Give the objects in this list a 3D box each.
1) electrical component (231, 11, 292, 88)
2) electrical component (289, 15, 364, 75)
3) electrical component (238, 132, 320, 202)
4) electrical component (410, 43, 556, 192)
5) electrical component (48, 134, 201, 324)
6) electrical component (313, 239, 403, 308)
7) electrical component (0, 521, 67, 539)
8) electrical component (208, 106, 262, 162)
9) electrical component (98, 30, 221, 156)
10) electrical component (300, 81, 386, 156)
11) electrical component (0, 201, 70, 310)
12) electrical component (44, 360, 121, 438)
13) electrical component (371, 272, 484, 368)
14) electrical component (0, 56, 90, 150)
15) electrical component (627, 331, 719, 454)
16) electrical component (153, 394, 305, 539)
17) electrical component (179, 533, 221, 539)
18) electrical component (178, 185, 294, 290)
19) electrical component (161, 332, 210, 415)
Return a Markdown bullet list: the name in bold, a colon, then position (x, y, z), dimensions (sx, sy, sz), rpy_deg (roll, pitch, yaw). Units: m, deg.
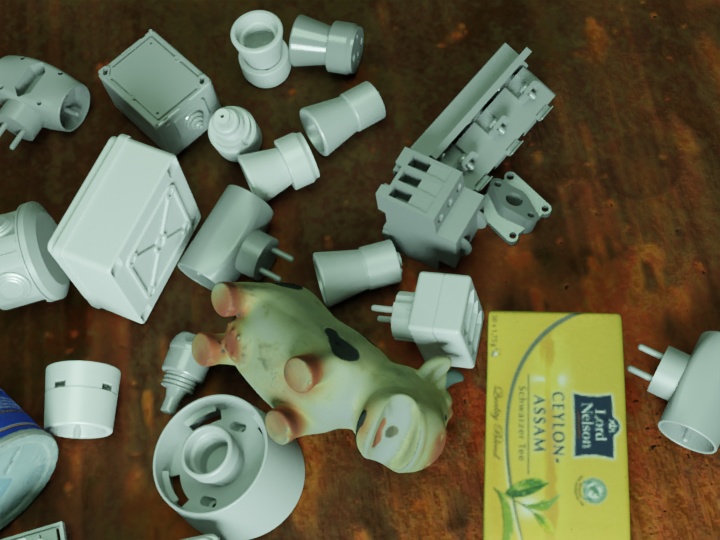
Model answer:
- **electrical component**: position (-0.084, -0.189, 0.925), dimensions (0.045, 0.055, 0.045), rpy_deg (-2, 65, 5)
- **electrical component**: position (-0.029, -0.194, 0.927), dimensions (0.055, 0.045, 0.045), rpy_deg (12, 67, 11)
- **electrical component**: position (-0.066, -0.083, 0.880), dimensions (0.055, 0.045, 0.045), rpy_deg (-24, 65, -6)
- **electrical component**: position (0.096, -0.113, 0.864), dimensions (0.063, 0.079, 0.121), rpy_deg (42, 75, -1)
- **electrical component**: position (-0.178, -0.030, 0.833), dimensions (0.056, 0.108, 0.108), rpy_deg (20, 69, 12)
- **electrical component**: position (0.000, 0.000, 0.837), dimensions (0.065, 0.044, 0.044), rpy_deg (-15, 64, -6)
- **electrical component**: position (-0.264, 0.227, 0.747), dimensions (0.121, 0.063, 0.078), rpy_deg (-16, 64, -1)
- **electrical component**: position (-0.105, -0.115, 0.884), dimensions (0.040, 0.078, 0.040), rpy_deg (-1, 81, 5)
- **electrical component**: position (-0.162, -0.143, 0.909), dimensions (0.062, 0.061, 0.096), rpy_deg (-43, 68, -13)
- **electrical component**: position (-0.012, -0.129, 0.898), dimensions (0.065, 0.044, 0.044), rpy_deg (-30, 66, -13)
- **electrical component**: position (-0.266, -0.010, 0.850), dimensions (0.051, 0.080, 0.080), rpy_deg (-16, 64, 5)
- **electrical component**: position (-0.209, 0.098, 0.807), dimensions (0.055, 0.055, 0.047), rpy_deg (-3, 68, 5)
- **electrical component**: position (0.047, 0.036, 0.801), dimensions (0.077, 0.065, 0.047), rpy_deg (5, 64, 19)
- **electrical component**: position (-0.288, -0.139, 0.931), dimensions (0.077, 0.043, 0.079), rpy_deg (23, 69, 16)
- **electrical component**: position (0.233, 0.079, 0.772), dimensions (0.079, 0.043, 0.077), rpy_deg (26, 70, 17)
- **electrical component**: position (-0.097, 0.142, 0.782), dimensions (0.099, 0.064, 0.099), rpy_deg (-10, 59, 16)
- **electrical component**: position (-0.138, 0.245, 0.728), dimensions (0.109, 0.056, 0.108), rpy_deg (-12, 65, 1)
- **electrical component**: position (-0.091, -0.017, 0.851), dimensions (0.079, 0.044, 0.077), rpy_deg (26, 74, 15)
- **electrical component**: position (-0.135, 0.080, 0.817), dimensions (0.035, 0.035, 0.061), rpy_deg (15, 71, 13)
